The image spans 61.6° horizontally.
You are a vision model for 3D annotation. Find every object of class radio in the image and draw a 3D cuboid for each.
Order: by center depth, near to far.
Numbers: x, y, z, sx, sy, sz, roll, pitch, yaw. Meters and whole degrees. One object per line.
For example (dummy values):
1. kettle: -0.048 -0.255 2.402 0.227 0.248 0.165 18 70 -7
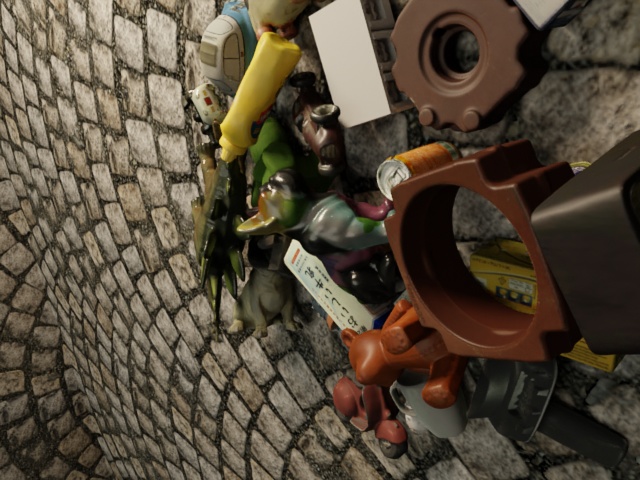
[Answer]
1. radio: 0.273 -0.013 0.433 0.073 0.229 0.131 -18 98 54

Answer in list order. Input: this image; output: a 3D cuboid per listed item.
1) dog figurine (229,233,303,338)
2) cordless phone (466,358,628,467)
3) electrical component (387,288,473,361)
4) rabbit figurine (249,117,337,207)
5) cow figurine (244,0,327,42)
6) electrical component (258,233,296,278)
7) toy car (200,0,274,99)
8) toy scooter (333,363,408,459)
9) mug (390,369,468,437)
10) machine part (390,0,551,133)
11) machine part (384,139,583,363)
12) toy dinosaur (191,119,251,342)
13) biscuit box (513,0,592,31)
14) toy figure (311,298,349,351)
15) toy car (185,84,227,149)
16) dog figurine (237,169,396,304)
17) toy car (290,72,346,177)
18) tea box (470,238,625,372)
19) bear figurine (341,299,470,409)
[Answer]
1. dog figurine: -0.113 0.076 1.022 0.172 0.121 0.190 -3 92 46
2. cordless phone: 0.286 0.196 0.656 0.184 0.089 0.146 23 125 26
3. electrical component: 0.171 0.103 0.737 0.134 0.058 0.115 51 140 16
4. rabbit figurine: -0.057 -0.119 0.859 0.170 0.121 0.159 61 151 35
5. cow figurine: -0.042 -0.369 0.716 0.195 0.085 0.127 -29 88 55
6. electrical component: -0.059 0.024 0.923 0.045 0.102 0.078 0 77 43
7. toy car: -0.134 -0.289 0.841 0.109 0.103 0.161 31 132 33
8. toy scooter: 0.079 0.258 0.884 0.184 0.075 0.135 26 129 56
9. mug: 0.162 0.237 0.790 0.110 0.081 0.107 -26 97 28
10. machine part: 0.158 -0.208 0.595 0.180 0.056 0.179 22 123 39
11. machine part: 0.170 0.014 0.542 0.201 0.087 0.201 -16 97 61
12. toy dinosaur: -0.180 -0.003 0.957 0.470 0.105 0.199 100 165 -46
13. biscuit box: 0.183 -0.297 0.516 0.203 0.063 0.059 57 140 11
14. toy figure: 0.046 0.145 0.897 0.155 0.058 0.064 45 130 29
15. toy car: -0.188 -0.210 0.931 0.073 0.056 0.202 64 173 0
16. dog figurine: -0.002 -0.002 0.754 0.219 0.108 0.191 3 115 4
17. toy car: -0.009 -0.164 0.741 0.202 0.053 0.089 -114 9 -52
18. tea box: 0.260 0.067 0.610 0.170 0.068 0.098 18 122 40
19. bear figurine: 0.094 0.152 0.699 0.196 0.132 0.120 -32 93 42
